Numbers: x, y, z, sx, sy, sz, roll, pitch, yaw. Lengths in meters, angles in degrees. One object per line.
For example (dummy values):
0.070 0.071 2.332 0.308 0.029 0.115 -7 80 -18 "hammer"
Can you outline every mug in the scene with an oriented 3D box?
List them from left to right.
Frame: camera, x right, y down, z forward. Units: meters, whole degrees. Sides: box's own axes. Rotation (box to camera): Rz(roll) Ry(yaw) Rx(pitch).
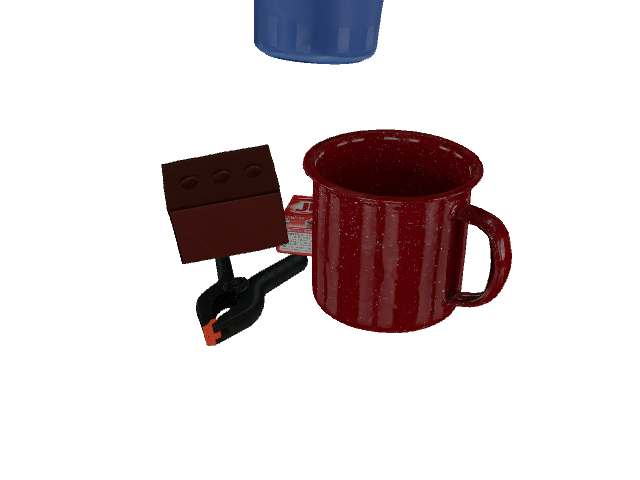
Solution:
0.046 -0.001 0.560 0.117 0.081 0.093 18 32 30 "mug"

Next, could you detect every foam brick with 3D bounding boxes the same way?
-0.065 -0.025 0.734 0.078 0.051 0.053 -11 42 -4 "foam brick"

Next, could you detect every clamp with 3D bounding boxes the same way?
-0.086 0.059 1.253 0.120 0.039 0.171 -5 37 18 "clamp"

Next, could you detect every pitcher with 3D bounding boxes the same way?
0.009 -0.273 0.885 0.145 0.243 0.149 7 19 9 "pitcher"

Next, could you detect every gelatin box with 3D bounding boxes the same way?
0.010 -0.012 0.930 0.089 0.030 0.073 6 24 10 "gelatin box"
